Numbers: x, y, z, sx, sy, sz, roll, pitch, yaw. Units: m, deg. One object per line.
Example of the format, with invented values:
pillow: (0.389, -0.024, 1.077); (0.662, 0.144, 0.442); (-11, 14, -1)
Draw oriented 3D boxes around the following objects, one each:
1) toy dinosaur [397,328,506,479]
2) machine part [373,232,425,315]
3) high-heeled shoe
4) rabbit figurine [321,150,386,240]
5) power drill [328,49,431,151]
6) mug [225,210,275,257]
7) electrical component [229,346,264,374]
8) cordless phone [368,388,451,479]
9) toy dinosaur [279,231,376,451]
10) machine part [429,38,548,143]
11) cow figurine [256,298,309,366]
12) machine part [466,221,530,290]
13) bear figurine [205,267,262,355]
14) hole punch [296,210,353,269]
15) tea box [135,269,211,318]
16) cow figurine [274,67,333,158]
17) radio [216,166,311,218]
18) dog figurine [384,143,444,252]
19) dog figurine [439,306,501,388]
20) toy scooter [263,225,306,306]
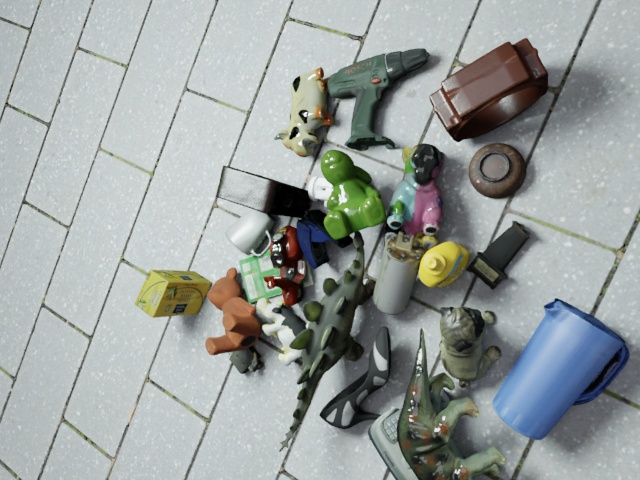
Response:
toy dinosaur: (0.219, 0.388, 1.012); (0.192, 0.131, 0.405); (-27, 77, -12)
machine part: (0.156, 0.073, 1.082); (0.079, 0.079, 0.243); (31, 140, 23)
high-heeled shoe: (0.074, 0.289, 1.138); (0.145, 0.086, 0.248); (5, 104, 9)
rabbit figurine: (0.063, -0.107, 1.093); (0.121, 0.159, 0.170); (-19, 98, 20)
power drill: (0.126, -0.304, 1.173); (0.232, 0.086, 0.207); (-1, 90, 25)
mug: (-0.155, -0.020, 1.278); (0.107, 0.080, 0.110); (-48, 66, 6)
electrical component: (-0.184, 0.275, 1.288); (0.078, 0.045, 0.102); (-43, 70, 14)
cordless phone: (0.206, 0.395, 1.094); (0.184, 0.088, 0.147); (-35, 72, 3)
toy dinosaur: (0.014, 0.204, 1.123); (0.105, 0.198, 0.471); (15, 91, 27)
machine part: (0.322, -0.273, 1.017); (0.201, 0.201, 0.087); (-30, 78, 19)
cow figurine: (-0.077, 0.193, 1.234); (0.098, 0.068, 0.167); (-33, 77, 12)
machine part: (0.362, 0.026, 1.069); (0.084, 0.039, 0.139); (42, 105, 29)
bear figurine: (-0.218, 0.158, 1.250); (0.120, 0.132, 0.196); (-50, 56, 24)
hole punch: (-0.002, -0.004, 1.186); (0.116, 0.142, 0.092); (46, 108, 8)
tea box: (-0.353, 0.128, 1.305); (0.068, 0.169, 0.098); (28, 99, 23)
cow figurine: (-0.037, -0.286, 1.240); (0.127, 0.085, 0.195); (-5, 79, 31)
radio: (-0.114, -0.101, 1.185); (0.131, 0.229, 0.073); (18, 97, 21)
dog figurine: (0.201, -0.091, 1.115); (0.109, 0.191, 0.219); (10, 60, 7)
dog figurine: (0.266, 0.206, 1.014); (0.121, 0.190, 0.172); (-10, 84, 23)
toy scooter: (-0.082, 0.056, 1.193); (0.075, 0.135, 0.183); (-5, 85, 25)
